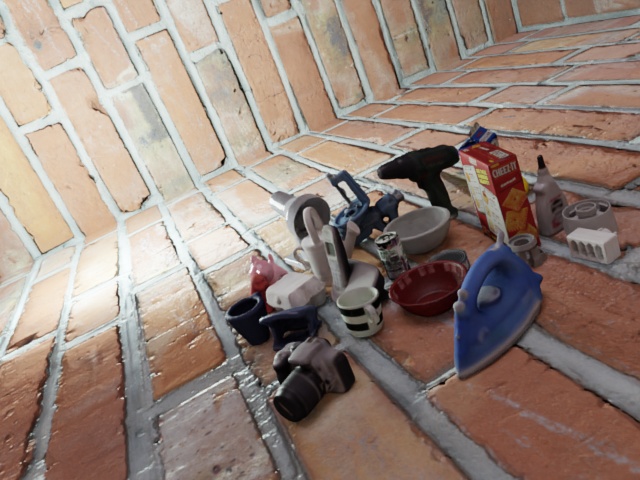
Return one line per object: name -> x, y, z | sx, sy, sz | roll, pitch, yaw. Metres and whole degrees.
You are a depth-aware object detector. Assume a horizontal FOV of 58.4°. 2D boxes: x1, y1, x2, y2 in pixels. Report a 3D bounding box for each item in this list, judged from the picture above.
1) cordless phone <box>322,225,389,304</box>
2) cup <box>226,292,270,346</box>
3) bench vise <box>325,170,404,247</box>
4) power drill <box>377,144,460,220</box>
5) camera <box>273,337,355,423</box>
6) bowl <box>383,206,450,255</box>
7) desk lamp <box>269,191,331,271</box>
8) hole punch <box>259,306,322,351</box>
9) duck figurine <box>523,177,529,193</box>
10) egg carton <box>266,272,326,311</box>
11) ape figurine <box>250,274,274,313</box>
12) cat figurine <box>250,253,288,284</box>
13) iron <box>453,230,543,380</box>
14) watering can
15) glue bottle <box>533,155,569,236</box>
cordless phone -> 0.063, 0.058, 1.234 | 0.094, 0.185, 0.147 | -34, 24, -26
cup -> -0.147, 0.179, 1.282 | 0.091, 0.095, 0.118 | -13, 23, 25
bench vise -> 0.110, -0.106, 1.534 | 0.208, 0.220, 0.121 | -29, 22, -15
power drill -> 0.269, -0.137, 1.464 | 0.230, 0.209, 0.075 | -30, 22, -17
camera -> -0.035, 0.242, 1.008 | 0.142, 0.101, 0.137 | -3, 28, 41
bowl -> 0.241, -0.012, 1.378 | 0.167, 0.075, 0.167 | -20, 21, 8
desk lamp -> -0.050, -0.030, 1.524 | 0.118, 0.214, 0.202 | -33, 23, -25
hole punch -> -0.063, 0.172, 1.220 | 0.108, 0.091, 0.101 | -14, 23, 23
duck figurine -> 0.484, -0.154, 1.457 | 0.077, 0.086, 0.105 | -4, 28, 41
egg carton -> -0.058, 0.129, 1.349 | 0.107, 0.069, 0.149 | -36, 25, -31
ape figurine -> -0.144, 0.127, 1.409 | 0.078, 0.092, 0.075 | -35, 24, -29
cat figurine -> -0.138, 0.082, 1.476 | 0.067, 0.118, 0.128 | -14, 23, 22
iron -> 0.279, 0.100, 0.972 | 0.118, 0.142, 0.259 | -1, 30, 44
watering can -> 0.013, 0.004, 1.403 | 0.173, 0.194, 0.100 | -24, 21, -3
glue bottle -> 0.480, -0.099, 1.206 | 0.078, 0.173, 0.037 | -32, 23, -23
